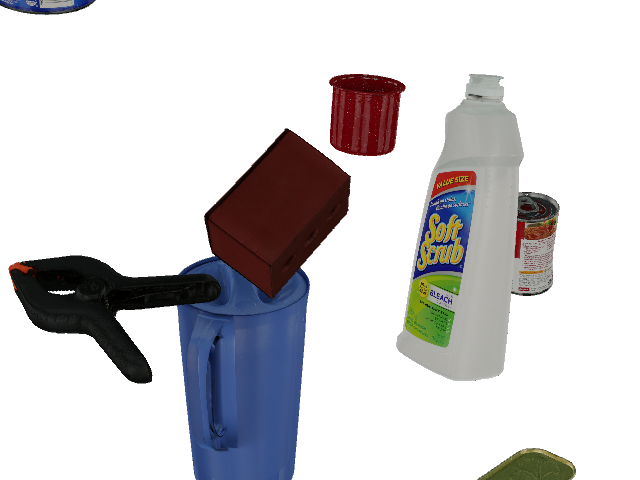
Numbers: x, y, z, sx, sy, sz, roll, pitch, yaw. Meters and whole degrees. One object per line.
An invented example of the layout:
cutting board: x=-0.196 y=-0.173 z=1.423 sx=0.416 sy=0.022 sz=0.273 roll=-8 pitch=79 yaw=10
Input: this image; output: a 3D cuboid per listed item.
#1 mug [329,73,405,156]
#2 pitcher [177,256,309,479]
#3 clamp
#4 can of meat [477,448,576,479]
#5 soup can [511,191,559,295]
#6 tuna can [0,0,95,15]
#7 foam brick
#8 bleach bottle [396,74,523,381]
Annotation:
mug: x=0.060 y=-0.156 z=1.316 sx=0.093 sy=0.081 sz=0.117 roll=17 pitch=26 yaw=28
pitcher: x=-0.083 y=0.149 z=1.087 sx=0.149 sy=0.243 sz=0.145 roll=-11 pitch=27 yaw=-24
clamp: x=-0.168 y=0.046 z=0.858 sx=0.172 sy=0.039 sz=0.120 roll=23 pitch=38 yaw=24
can of meat: x=0.167 y=0.236 z=0.889 sx=0.101 sy=0.084 sz=0.058 roll=-23 pitch=27 yaw=-37
soup can: x=0.238 y=0.004 z=1.231 sx=0.068 sy=0.102 sz=0.068 roll=-2 pitch=30 yaw=1
tuna can: x=-0.207 y=-0.200 z=0.792 sx=0.086 sy=0.034 sz=0.086 roll=6 pitch=36 yaw=-4
foam brick: x=-0.025 y=-0.016 z=0.641 sx=0.051 sy=0.078 sz=0.053 roll=35 pitch=-20 yaw=15
bleach bottle: x=0.122 y=-0.014 z=0.904 sx=0.068 sy=0.251 sz=0.103 roll=-4 pitch=15 yaw=-30
